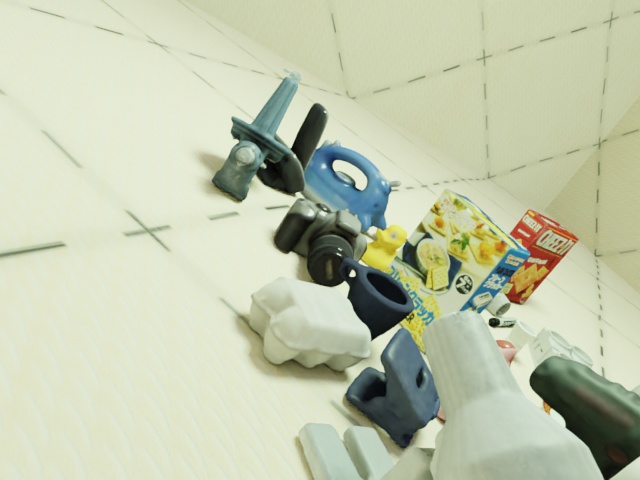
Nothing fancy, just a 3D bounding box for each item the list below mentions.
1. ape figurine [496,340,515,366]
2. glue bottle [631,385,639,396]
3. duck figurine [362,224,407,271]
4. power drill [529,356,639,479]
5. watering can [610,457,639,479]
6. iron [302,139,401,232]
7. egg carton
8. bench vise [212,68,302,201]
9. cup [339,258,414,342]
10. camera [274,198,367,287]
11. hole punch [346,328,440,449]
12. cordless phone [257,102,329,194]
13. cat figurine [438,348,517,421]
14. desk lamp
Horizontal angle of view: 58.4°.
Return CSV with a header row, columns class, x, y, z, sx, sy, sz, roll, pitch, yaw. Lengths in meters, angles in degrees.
class,x,y,z,sx,sy,sz,roll,pitch,yaw
ape figurine,0.261,0.189,0.876,0.076,0.092,0.078,35,20,2
glue bottle,0.556,0.283,0.999,0.037,0.173,0.078,41,21,18
duck figurine,0.133,0.012,1.086,0.105,0.086,0.077,19,25,-35
power drill,0.303,0.253,0.631,0.076,0.208,0.229,8,32,-49
watering can,0.249,0.261,0.552,0.172,0.194,0.101,41,21,17
iron,0.046,-0.130,1.189,0.257,0.141,0.119,43,22,21
egg carton,-0.011,0.103,0.689,0.151,0.069,0.107,16,27,-40
bench vise,-0.089,-0.181,0.985,0.122,0.219,0.207,24,23,-25
cup,0.057,0.090,0.784,0.117,0.095,0.092,40,21,16
camera,0.008,0.003,0.894,0.143,0.100,0.137,31,21,-9
hole punch,0.101,0.170,0.678,0.101,0.091,0.109,38,21,10
cordless phone,-0.053,-0.200,1.132,0.094,0.185,0.147,11,31,-47
cat figurine,0.219,0.189,0.777,0.067,0.117,0.128,36,20,6
desk lamp,0.098,0.178,0.480,0.118,0.213,0.202,18,26,-36
